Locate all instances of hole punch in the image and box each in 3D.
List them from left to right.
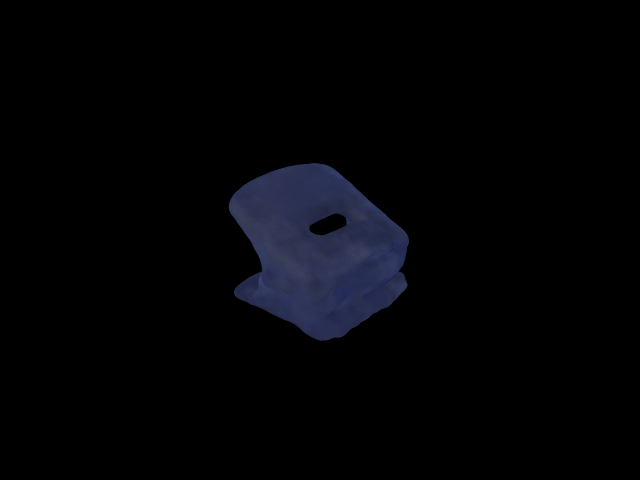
[{"bbox_3d":[0.004,0.001,0.400,0.100,0.091,0.109,20,32,36],"label":"hole punch"}]
